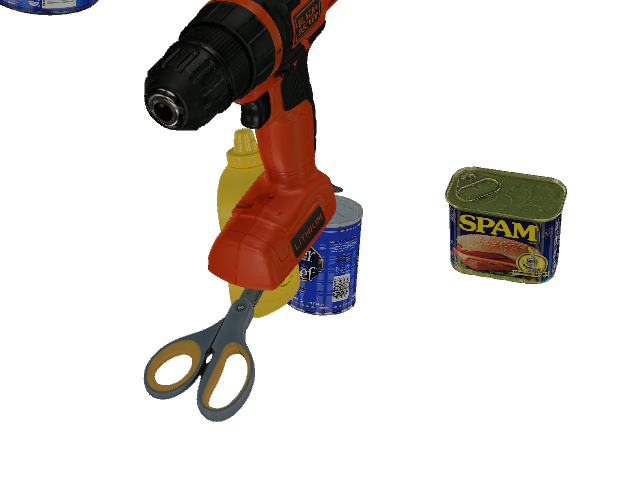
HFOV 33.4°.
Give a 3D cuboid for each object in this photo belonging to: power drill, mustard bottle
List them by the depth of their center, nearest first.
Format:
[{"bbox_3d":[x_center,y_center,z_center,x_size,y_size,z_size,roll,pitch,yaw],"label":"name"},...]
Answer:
[{"bbox_3d":[-0.038,-0.063,0.632,0.057,0.188,0.184,18,43,20],"label":"power drill"},{"bbox_3d":[-0.067,-0.023,1.111,0.058,0.191,0.096,7,27,31],"label":"mustard bottle"}]

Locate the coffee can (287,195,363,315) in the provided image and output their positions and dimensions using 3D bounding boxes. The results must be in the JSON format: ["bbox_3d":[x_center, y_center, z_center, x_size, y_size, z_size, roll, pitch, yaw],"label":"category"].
[{"bbox_3d":[0.003,0.019,1.483,0.103,0.140,0.103,3,25,-1],"label":"coffee can"}]

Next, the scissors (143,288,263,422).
[{"bbox_3d":[-0.084,0.064,0.867,0.096,0.016,0.201,-2,42,7],"label":"scissors"}]

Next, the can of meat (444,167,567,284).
[{"bbox_3d":[0.164,-0.011,0.951,0.102,0.084,0.057,10,45,18],"label":"can of meat"}]

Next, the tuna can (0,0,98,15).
[{"bbox_3d":[-0.205,-0.200,0.793,0.086,0.034,0.086,6,36,-5],"label":"tuna can"}]
